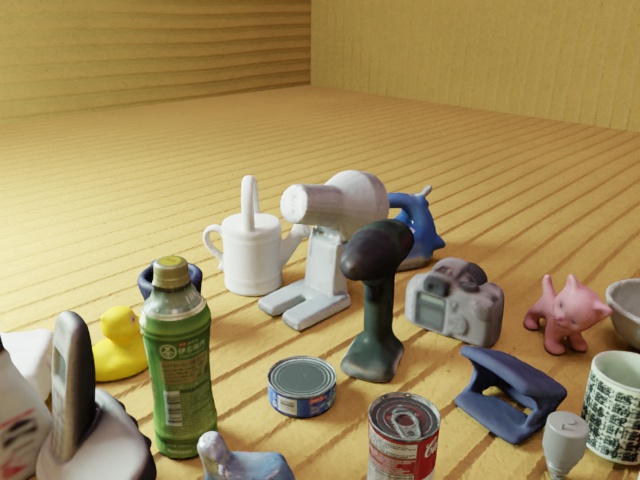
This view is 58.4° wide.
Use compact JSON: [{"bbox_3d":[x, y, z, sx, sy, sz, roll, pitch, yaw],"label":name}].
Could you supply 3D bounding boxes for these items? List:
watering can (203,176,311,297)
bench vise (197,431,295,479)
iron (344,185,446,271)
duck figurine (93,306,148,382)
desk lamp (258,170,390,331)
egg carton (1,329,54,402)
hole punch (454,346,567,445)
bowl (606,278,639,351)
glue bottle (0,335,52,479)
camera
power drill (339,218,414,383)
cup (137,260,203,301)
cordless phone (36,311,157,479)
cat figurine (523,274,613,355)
[{"bbox_3d":[-0.106,-0.014,0.962,0.173,0.194,0.100,-7,24,-19],"label":"watering can"},{"bbox_3d":[-0.008,0.219,0.377,0.207,0.220,0.121,0,23,-3],"label":"bench vise"},{"bbox_3d":[0.104,-0.022,1.060,0.259,0.141,0.118,-9,25,-23],"label":"iron"},{"bbox_3d":[-0.268,0.129,0.753,0.105,0.086,0.077,-16,28,-35],"label":"duck figurine"},{"bbox_3d":[0.008,0.003,0.902,0.117,0.214,0.204,20,29,38],"label":"desk lamp"},{"bbox_3d":[-0.370,0.165,0.684,0.107,0.069,0.150,-3,23,-11],"label":"egg carton"},{"bbox_3d":[0.225,0.167,0.679,0.101,0.091,0.108,-14,27,-32],"label":"hole punch"},{"bbox_3d":[0.492,0.123,0.819,0.167,0.075,0.167,1,23,0],"label":"bowl"},{"bbox_3d":[-0.308,0.161,0.563,0.037,0.173,0.078,15,27,30],"label":"glue bottle"},{"bbox_3d":[0.221,0.078,0.879,0.142,0.101,0.137,17,28,33],"label":"camera"},{"bbox_3d":[0.073,0.072,0.747,0.075,0.208,0.230,8,24,17],"label":"power drill"},{"bbox_3d":[-0.223,0.085,0.849,0.092,0.095,0.117,-14,27,-32],"label":"cup"},{"bbox_3d":[-0.215,0.169,0.532,0.094,0.185,0.147,-19,30,-39],"label":"cordless phone"},{"bbox_3d":[0.353,0.096,0.819,0.067,0.118,0.127,-3,23,-10],"label":"cat figurine"}]
